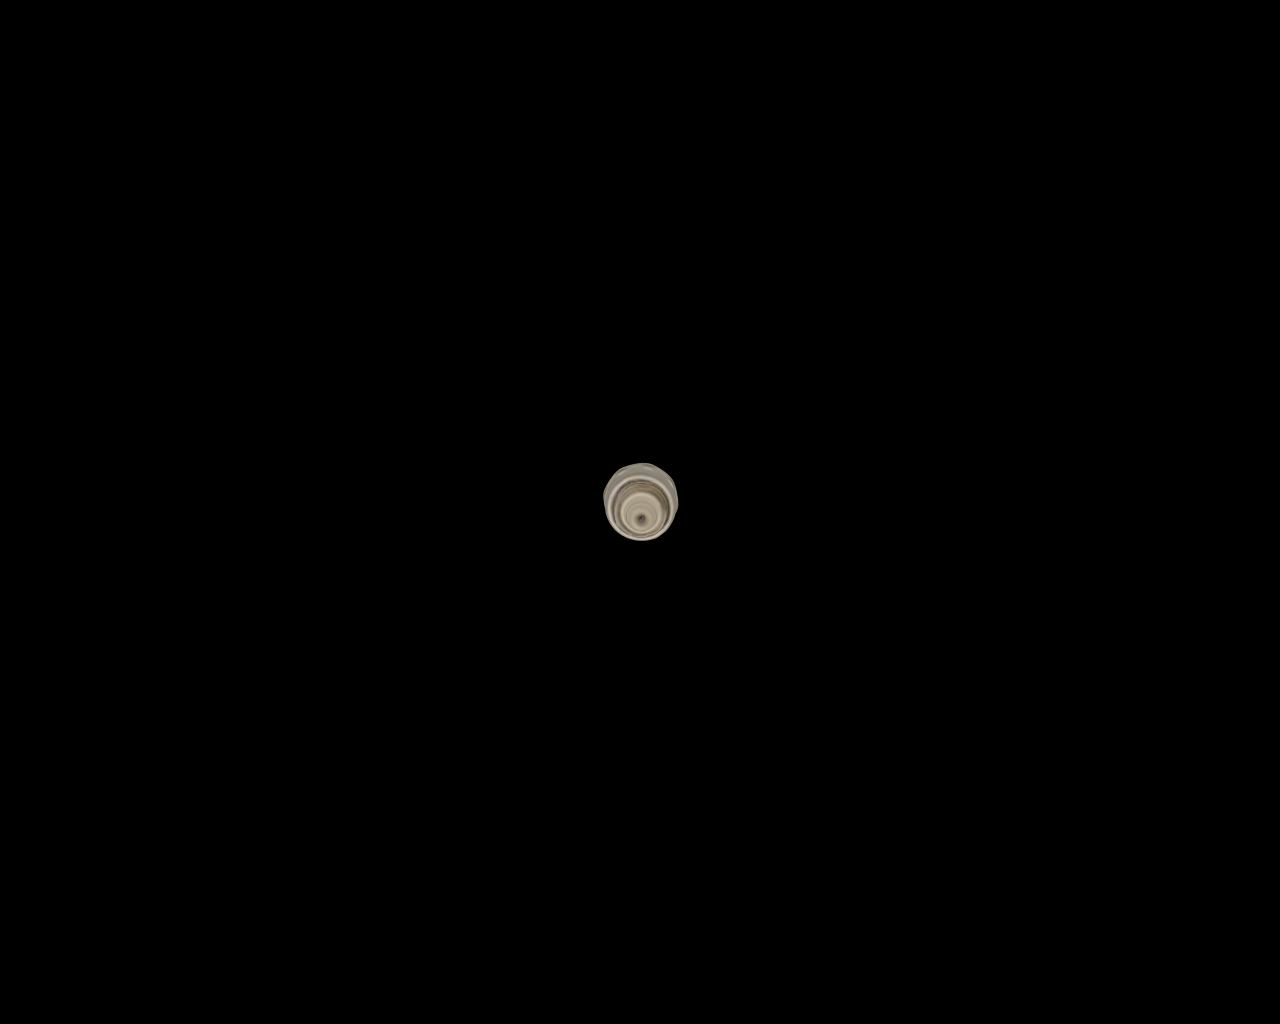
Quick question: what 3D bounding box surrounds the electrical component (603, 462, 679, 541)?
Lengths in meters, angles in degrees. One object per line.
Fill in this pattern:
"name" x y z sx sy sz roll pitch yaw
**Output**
"electrical component" 0.001 -0.003 0.650 0.048 0.048 0.062 0 13 0
